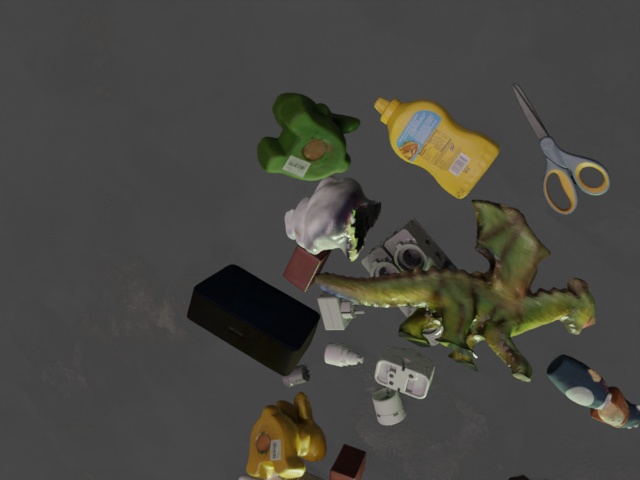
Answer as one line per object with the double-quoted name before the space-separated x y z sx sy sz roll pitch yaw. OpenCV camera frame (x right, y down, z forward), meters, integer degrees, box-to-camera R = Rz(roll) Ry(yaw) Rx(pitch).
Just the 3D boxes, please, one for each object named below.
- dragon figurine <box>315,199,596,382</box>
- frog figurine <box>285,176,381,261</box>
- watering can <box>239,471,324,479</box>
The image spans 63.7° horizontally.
"dragon figurine" 0.222 0.054 0.764 0.410 0.121 0.245 27 76 0
"frog figurine" 0.003 -0.043 0.861 0.160 0.121 0.138 13 83 30
"watering can" -0.065 0.552 1.114 0.224 0.106 0.342 23 155 -7
